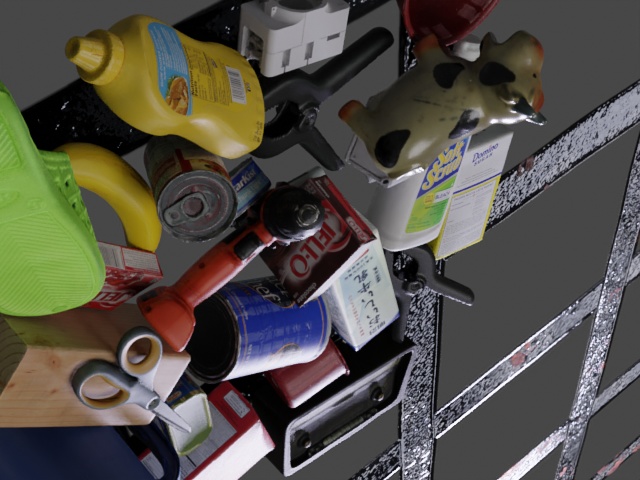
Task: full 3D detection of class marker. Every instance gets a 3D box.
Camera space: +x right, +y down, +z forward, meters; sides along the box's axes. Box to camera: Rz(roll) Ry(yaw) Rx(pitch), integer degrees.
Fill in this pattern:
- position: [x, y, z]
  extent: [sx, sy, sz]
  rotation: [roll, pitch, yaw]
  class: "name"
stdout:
- position: [-0.045, -0.044, 1.108]
  extent: [0.121, 0.020, 0.020]
  rotation: [-30, 144, -26]
  class: "marker"

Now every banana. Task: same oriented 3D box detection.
- position: [-0.182, -0.037, 0.938]
  extent: [0.070, 0.037, 0.197]
  rotation: [-21, 148, 14]
  class: "banana"

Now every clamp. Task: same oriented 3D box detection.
- position: [-0.021, -0.119, 1.039]
  extent: [0.209, 0.036, 0.165]
  rotation: [-22, 140, -41]
  class: "clamp"
- position: [0.127, 0.049, 1.349]
  extent: [0.120, 0.039, 0.171]
  rotation: [-25, 129, -6]
  class: "clamp"

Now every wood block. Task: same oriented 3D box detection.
- position: [-0.232, 0.112, 0.985]
  extent: [0.205, 0.091, 0.090]
  rotation: [12, 115, -55]
  class: "wood block"

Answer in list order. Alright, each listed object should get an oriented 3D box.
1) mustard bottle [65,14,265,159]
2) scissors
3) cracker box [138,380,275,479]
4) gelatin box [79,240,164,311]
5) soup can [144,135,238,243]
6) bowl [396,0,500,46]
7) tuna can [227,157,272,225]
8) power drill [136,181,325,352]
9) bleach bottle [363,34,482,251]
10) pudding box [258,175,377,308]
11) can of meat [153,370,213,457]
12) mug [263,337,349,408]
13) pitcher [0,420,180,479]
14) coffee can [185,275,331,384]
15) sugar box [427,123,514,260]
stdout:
- position: [-0.124, -0.128, 0.850]
  extent: [0.058, 0.096, 0.191]
  rotation: [-21, 161, 31]
  class: "mustard bottle"
- position: [-0.153, 0.133, 1.000]
  extent: [0.096, 0.016, 0.201]
  rotation: [-52, 148, 5]
  class: "scissors"
- position: [-0.157, 0.274, 1.244]
  extent: [0.213, 0.072, 0.164]
  rotation: [-41, 162, -12]
  class: "cracker box"
- position: [-0.199, 0.034, 0.970]
  extent: [0.073, 0.030, 0.089]
  rotation: [-31, 155, 26]
  class: "gelatin box"
- position: [-0.113, -0.052, 0.921]
  extent: [0.068, 0.102, 0.068]
  rotation: [-8, 121, -13]
  class: "soup can"
- position: [0.123, -0.269, 1.030]
  extent: [0.161, 0.055, 0.162]
  rotation: [-31, 145, -25]
  class: "bowl"
- position: [-0.087, -0.039, 1.003]
  extent: [0.086, 0.033, 0.086]
  rotation: [-39, -171, 7]
  class: "tuna can"
- position: [-0.080, 0.021, 0.987]
  extent: [0.187, 0.057, 0.184]
  rotation: [-41, -171, -8]
  class: "power drill"
- position: [0.125, -0.111, 1.202]
  extent: [0.102, 0.068, 0.251]
  rotation: [-15, 134, -41]
  class: "bleach bottle"
- position: [-0.007, 0.001, 1.111]
  extent: [0.039, 0.090, 0.114]
  rotation: [-19, 157, -52]
  class: "pudding box"
- position: [-0.162, 0.172, 1.142]
  extent: [0.057, 0.084, 0.102]
  rotation: [-34, 146, -23]
  class: "can of meat"
- position: [-0.026, 0.148, 1.290]
  extent: [0.081, 0.093, 0.117]
  rotation: [-35, -178, -11]
  class: "mug"
- position: [-0.209, 0.242, 1.009]
  extent: [0.149, 0.243, 0.145]
  rotation: [-52, 147, -3]
  class: "pitcher"
- position: [-0.071, 0.092, 1.146]
  extent: [0.140, 0.103, 0.103]
  rotation: [-7, 130, -47]
  class: "coffee can"
- position: [0.177, -0.062, 1.334]
  extent: [0.093, 0.048, 0.176]
  rotation: [-22, 137, -32]
  class: "sugar box"
